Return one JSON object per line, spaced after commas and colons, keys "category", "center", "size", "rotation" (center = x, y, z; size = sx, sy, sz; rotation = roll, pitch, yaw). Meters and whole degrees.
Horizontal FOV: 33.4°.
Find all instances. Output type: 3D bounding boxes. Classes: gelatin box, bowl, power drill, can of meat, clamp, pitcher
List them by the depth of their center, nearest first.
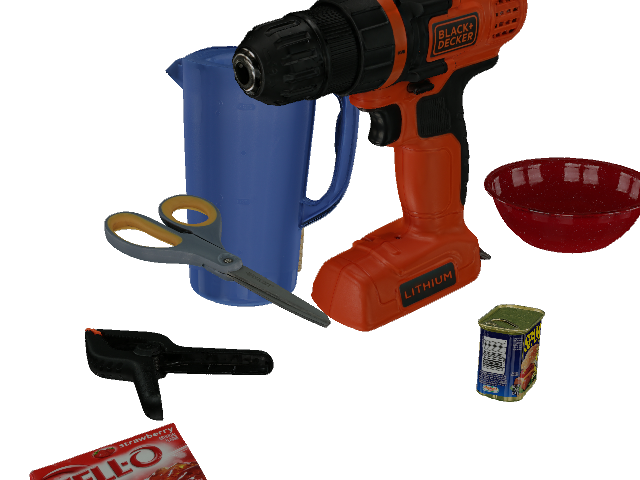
{"category": "power drill", "center": [0.034, -0.047, 0.577], "size": [0.184, 0.188, 0.057], "rotation": [-21, 37, -32]}
{"category": "gelatin box", "center": [-0.110, 0.144, 0.595], "size": [0.089, 0.030, 0.073], "rotation": [-16, 28, -20]}
{"category": "bowl", "center": [0.239, -0.030, 1.034], "size": [0.162, 0.055, 0.162], "rotation": [-2, 23, 1]}
{"category": "pitcher", "center": [-0.061, -0.063, 1.037], "size": [0.144, 0.243, 0.149], "rotation": [-10, 23, -33]}
{"category": "clamp", "center": [-0.177, 0.128, 1.090], "size": [0.210, 0.036, 0.164], "rotation": [10, 17, 32]}
{"category": "can of meat", "center": [0.211, 0.125, 1.193], "size": [0.058, 0.084, 0.102], "rotation": [8, 13, 25]}

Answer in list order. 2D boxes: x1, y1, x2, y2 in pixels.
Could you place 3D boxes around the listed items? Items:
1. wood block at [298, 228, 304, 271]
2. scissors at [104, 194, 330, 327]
{"category": "wood block", "center": [-0.095, -0.042, 1.319], "size": [0.090, 0.090, 0.206], "rotation": [-7, 30, -19]}
{"category": "scissors", "center": [-0.064, 0.008, 0.778], "size": [0.202, 0.016, 0.096], "rotation": [17, 35, 21]}
